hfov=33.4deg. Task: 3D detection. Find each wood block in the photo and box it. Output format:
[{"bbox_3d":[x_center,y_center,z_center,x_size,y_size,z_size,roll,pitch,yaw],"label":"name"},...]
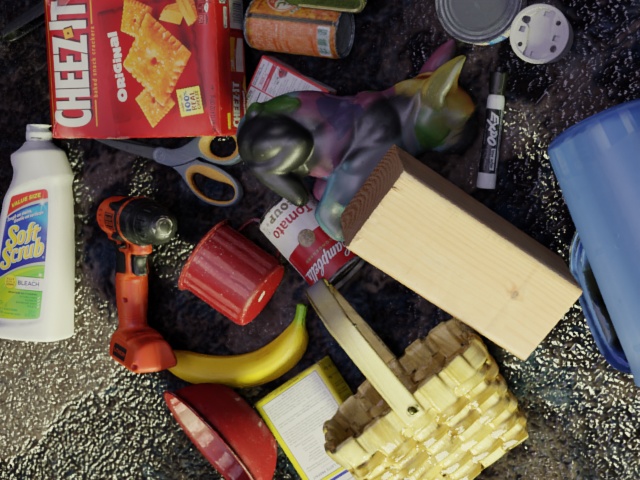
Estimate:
[{"bbox_3d":[0.129,0.012,1.001,0.206,0.090,0.091,33,106,-14],"label":"wood block"}]

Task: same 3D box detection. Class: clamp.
[{"bbox_3d":[-0.298,-0.271,1.227,0.120,0.039,0.171,28,101,12],"label":"clamp"}]

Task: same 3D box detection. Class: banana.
[{"bbox_3d":[-0.087,0.130,1.181,0.198,0.037,0.069,-21,76,22],"label":"banana"}]

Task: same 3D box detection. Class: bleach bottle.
[{"bbox_3d":[-0.339,-0.010,1.257,0.103,0.068,0.251,3,94,20],"label":"bleach bottle"}]

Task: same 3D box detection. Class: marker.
[{"bbox_3d":[0.171,-0.111,1.058,0.020,0.020,0.121,9,99,21],"label":"marker"}]

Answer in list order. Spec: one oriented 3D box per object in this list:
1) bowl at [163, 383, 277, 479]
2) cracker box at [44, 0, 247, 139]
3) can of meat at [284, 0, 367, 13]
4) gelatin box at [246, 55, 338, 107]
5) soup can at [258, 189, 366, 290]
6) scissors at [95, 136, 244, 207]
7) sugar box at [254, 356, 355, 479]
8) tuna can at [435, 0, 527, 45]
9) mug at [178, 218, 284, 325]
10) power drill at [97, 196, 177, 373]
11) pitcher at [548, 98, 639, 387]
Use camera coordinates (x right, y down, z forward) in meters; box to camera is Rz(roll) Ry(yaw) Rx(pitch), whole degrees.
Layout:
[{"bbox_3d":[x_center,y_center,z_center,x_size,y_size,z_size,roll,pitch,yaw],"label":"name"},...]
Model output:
[{"bbox_3d":[-0.097,0.208,1.153,0.055,0.162,0.162,-40,77,-19],"label":"bowl"},{"bbox_3d":[-0.187,-0.191,1.137,0.214,0.072,0.164,2,98,23],"label":"cracker box"},{"bbox_3d":[0.011,-0.278,1.067,0.102,0.057,0.084,11,65,21],"label":"can of meat"},{"bbox_3d":[-0.036,-0.145,1.135,0.089,0.030,0.073,30,107,16],"label":"gelatin box"},{"bbox_3d":[-0.007,0.001,1.117,0.102,0.068,0.069,48,110,12],"label":"soup can"},{"bbox_3d":[-0.163,-0.109,1.199,0.202,0.016,0.096,32,104,16],"label":"scissors"},{"bbox_3d":[0.017,0.223,1.141,0.093,0.048,0.176,-36,85,22],"label":"sugar box"},{"bbox_3d":[0.158,-0.234,1.043,0.086,0.033,0.086,2,96,22],"label":"tuna can"},{"bbox_3d":[-0.085,0.029,1.149,0.081,0.093,0.117,34,70,11],"label":"mug"},{"bbox_3d":[-0.194,0.045,1.162,0.185,0.057,0.188,-167,74,-64],"label":"power drill"},{"bbox_3d":[0.295,0.005,0.969,0.149,0.145,0.243,-24,82,10],"label":"pitcher"}]
